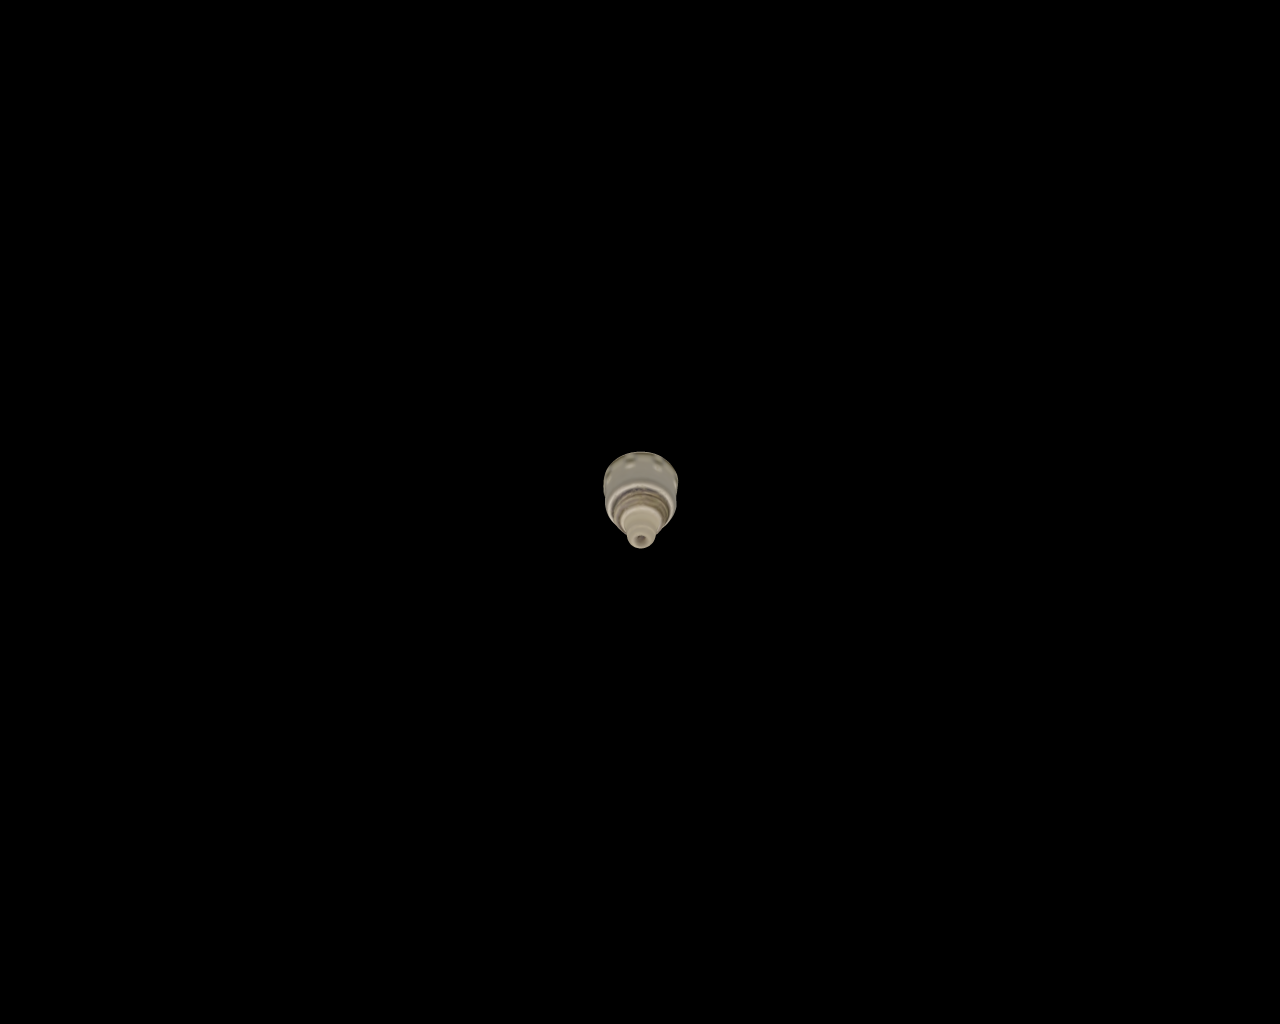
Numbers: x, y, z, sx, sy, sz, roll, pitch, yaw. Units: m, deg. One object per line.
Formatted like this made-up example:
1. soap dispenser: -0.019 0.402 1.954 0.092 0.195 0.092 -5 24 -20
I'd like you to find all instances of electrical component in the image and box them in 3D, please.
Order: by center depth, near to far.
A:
1. electrical component: 0.001 -0.003 0.650 0.048 0.048 0.062 0 41 0
